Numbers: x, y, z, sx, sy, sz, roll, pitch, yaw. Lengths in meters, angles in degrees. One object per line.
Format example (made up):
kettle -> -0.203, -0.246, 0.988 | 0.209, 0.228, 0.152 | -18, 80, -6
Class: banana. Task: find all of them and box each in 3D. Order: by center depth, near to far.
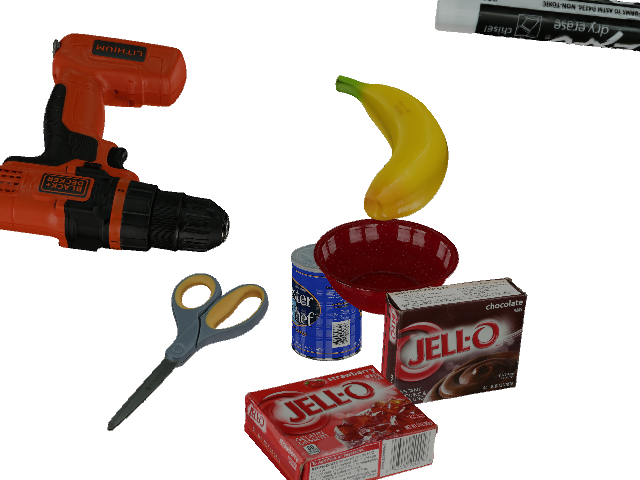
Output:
banana -> 0.053, -0.061, 0.719 | 0.069, 0.037, 0.198 | -2, 29, -5

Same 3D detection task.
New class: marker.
marker -> 0.104, -0.082, 0.401 | 0.121, 0.020, 0.020 | 7, 0, 3

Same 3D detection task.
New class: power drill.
power drill -> -0.152, -0.073, 0.812 | 0.184, 0.187, 0.057 | 9, -41, -4

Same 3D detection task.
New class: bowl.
bowl -> 0.073, 0.036, 1.199 | 0.162, 0.055, 0.162 | 0, 30, 0

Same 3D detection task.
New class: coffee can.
coffee can -> 0.010, 0.086, 1.519 | 0.103, 0.140, 0.103 | 0, 20, 0

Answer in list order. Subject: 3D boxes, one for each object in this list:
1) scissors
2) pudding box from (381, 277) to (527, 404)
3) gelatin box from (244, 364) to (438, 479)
scissors -> -0.133, 0.087, 0.937 | 0.096, 0.016, 0.201 | 31, 49, 33
pudding box -> 0.107, 0.081, 0.868 | 0.113, 0.090, 0.039 | -8, 29, -18
gelatin box -> 0.011, 0.107, 0.613 | 0.089, 0.030, 0.073 | -8, 27, -28
